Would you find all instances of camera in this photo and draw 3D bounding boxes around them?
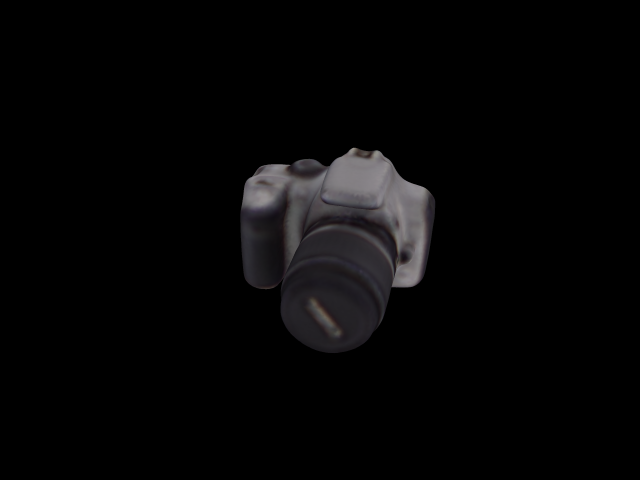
[{"bbox_3d":[0.004,0.001,0.400,0.143,0.101,0.137,8,35,12],"label":"camera"}]
